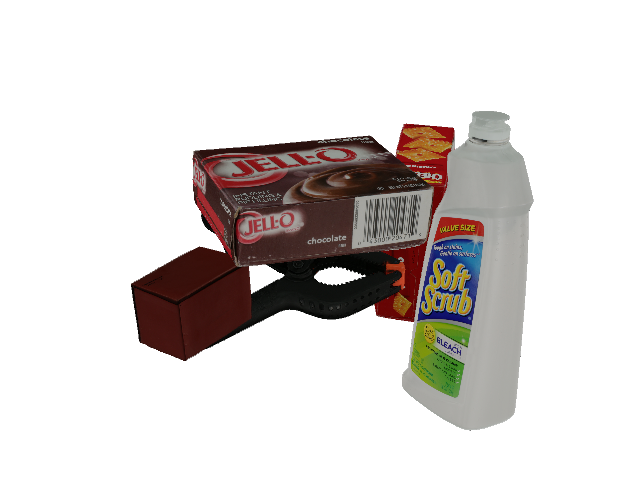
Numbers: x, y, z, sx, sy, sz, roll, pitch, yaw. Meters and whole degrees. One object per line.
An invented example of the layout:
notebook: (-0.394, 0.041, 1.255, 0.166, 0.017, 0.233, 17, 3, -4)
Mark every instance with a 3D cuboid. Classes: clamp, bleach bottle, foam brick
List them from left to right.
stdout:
foam brick: (-0.097, 0.046, 0.814, 0.053, 0.051, 0.078, 16, 32, 36)
clamp: (-0.026, 0.042, 1.015, 0.210, 0.164, 0.036, 5, -40, 7)
bleach bottle: (0.120, 0.020, 0.853, 0.068, 0.251, 0.103, -12, 25, -30)

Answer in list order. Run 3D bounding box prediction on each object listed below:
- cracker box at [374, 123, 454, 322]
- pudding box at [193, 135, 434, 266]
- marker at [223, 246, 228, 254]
cracker box: (0.110, -0.026, 1.223, 0.072, 0.164, 0.213, 6, 23, 8)
pudding box: (-0.007, -0.025, 0.591, 0.113, 0.039, 0.090, -5, 26, -20)
marker: (-0.096, 0.040, 1.211, 0.020, 0.121, 0.020, -6, 30, 3)
